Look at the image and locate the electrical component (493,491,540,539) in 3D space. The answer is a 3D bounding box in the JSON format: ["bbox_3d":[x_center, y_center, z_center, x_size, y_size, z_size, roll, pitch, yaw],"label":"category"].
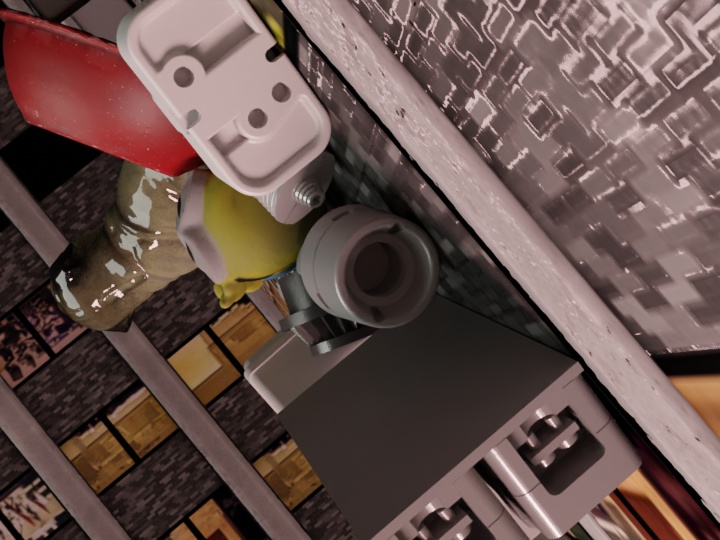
[{"bbox_3d":[0.076,0.109,0.648,0.099,0.048,0.100,53,173,-24],"label":"electrical component"}]

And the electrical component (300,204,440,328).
[{"bbox_3d":[0.005,-0.001,0.493,0.055,0.055,0.047,52,169,-17],"label":"electrical component"}]

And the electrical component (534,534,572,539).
[{"bbox_3d":[0.136,0.241,0.850,0.047,0.077,0.066,52,173,-14],"label":"electrical component"}]

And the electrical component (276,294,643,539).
[{"bbox_3d":[0.037,0.078,0.496,0.060,0.105,0.186,52,173,-15],"label":"electrical component"}]

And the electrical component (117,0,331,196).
[{"bbox_3d":[-0.063,-0.084,0.486,0.095,0.054,0.059,53,173,-20],"label":"electrical component"}]

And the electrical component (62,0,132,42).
[{"bbox_3d":[-0.204,-0.187,0.855,0.108,0.056,0.108,49,173,17],"label":"electrical component"}]

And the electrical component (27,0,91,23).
[{"bbox_3d":[-0.158,-0.173,0.583,0.047,0.066,0.077,52,173,-13],"label":"electrical component"}]

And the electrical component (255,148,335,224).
[{"bbox_3d":[-0.044,-0.058,0.552,0.081,0.043,0.043,46,172,35],"label":"electrical component"}]

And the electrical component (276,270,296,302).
[{"bbox_3d":[-0.021,0.033,0.871,0.099,0.048,0.099,50,173,4],"label":"electrical component"}]

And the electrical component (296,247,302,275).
[{"bbox_3d":[0.000,0.000,0.582,0.062,0.048,0.048,44,176,-18],"label":"electrical component"}]

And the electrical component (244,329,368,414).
[{"bbox_3d":[-0.006,0.069,0.722,0.056,0.109,0.108,42,170,38],"label":"electrical component"}]
